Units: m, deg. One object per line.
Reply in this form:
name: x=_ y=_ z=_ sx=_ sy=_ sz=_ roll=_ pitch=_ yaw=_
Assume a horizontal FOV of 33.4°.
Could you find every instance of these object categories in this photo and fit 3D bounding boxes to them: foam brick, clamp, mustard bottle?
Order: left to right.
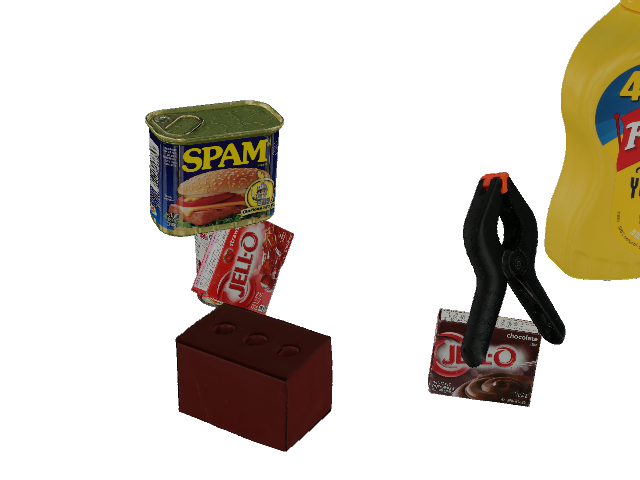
foam brick: x=-0.038 y=0.078 z=0.622 sx=0.078 sy=0.051 sz=0.052 roll=15 pitch=28 yaw=25
clamp: x=0.158 y=0.029 z=0.948 sx=0.120 sy=0.171 sz=0.039 roll=-21 pitch=7 yaw=-40
mustard bottle: x=0.184 y=-0.073 z=0.610 sx=0.096 sy=0.192 sz=0.058 roll=-7 pitch=29 yaw=-12

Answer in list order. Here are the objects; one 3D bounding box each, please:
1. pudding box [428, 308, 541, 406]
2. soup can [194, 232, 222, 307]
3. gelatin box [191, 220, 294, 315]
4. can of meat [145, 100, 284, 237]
pudding box: x=0.178 y=0.127 z=1.161 sx=0.113 sy=0.090 sz=0.039 roll=6 pitch=23 yaw=4
soup can: x=-0.111 y=0.018 z=1.240 sx=0.068 sy=0.102 sz=0.068 roll=0 pitch=25 yaw=0
gelatin box: x=-0.073 y=0.021 z=1.016 sx=0.073 sy=0.089 sz=0.030 roll=25 pitch=-7 yaw=-38
can of meat: x=-0.082 y=-0.055 z=0.822 sx=0.101 sy=0.084 sz=0.057 roll=-10 pitch=32 yaw=-25
